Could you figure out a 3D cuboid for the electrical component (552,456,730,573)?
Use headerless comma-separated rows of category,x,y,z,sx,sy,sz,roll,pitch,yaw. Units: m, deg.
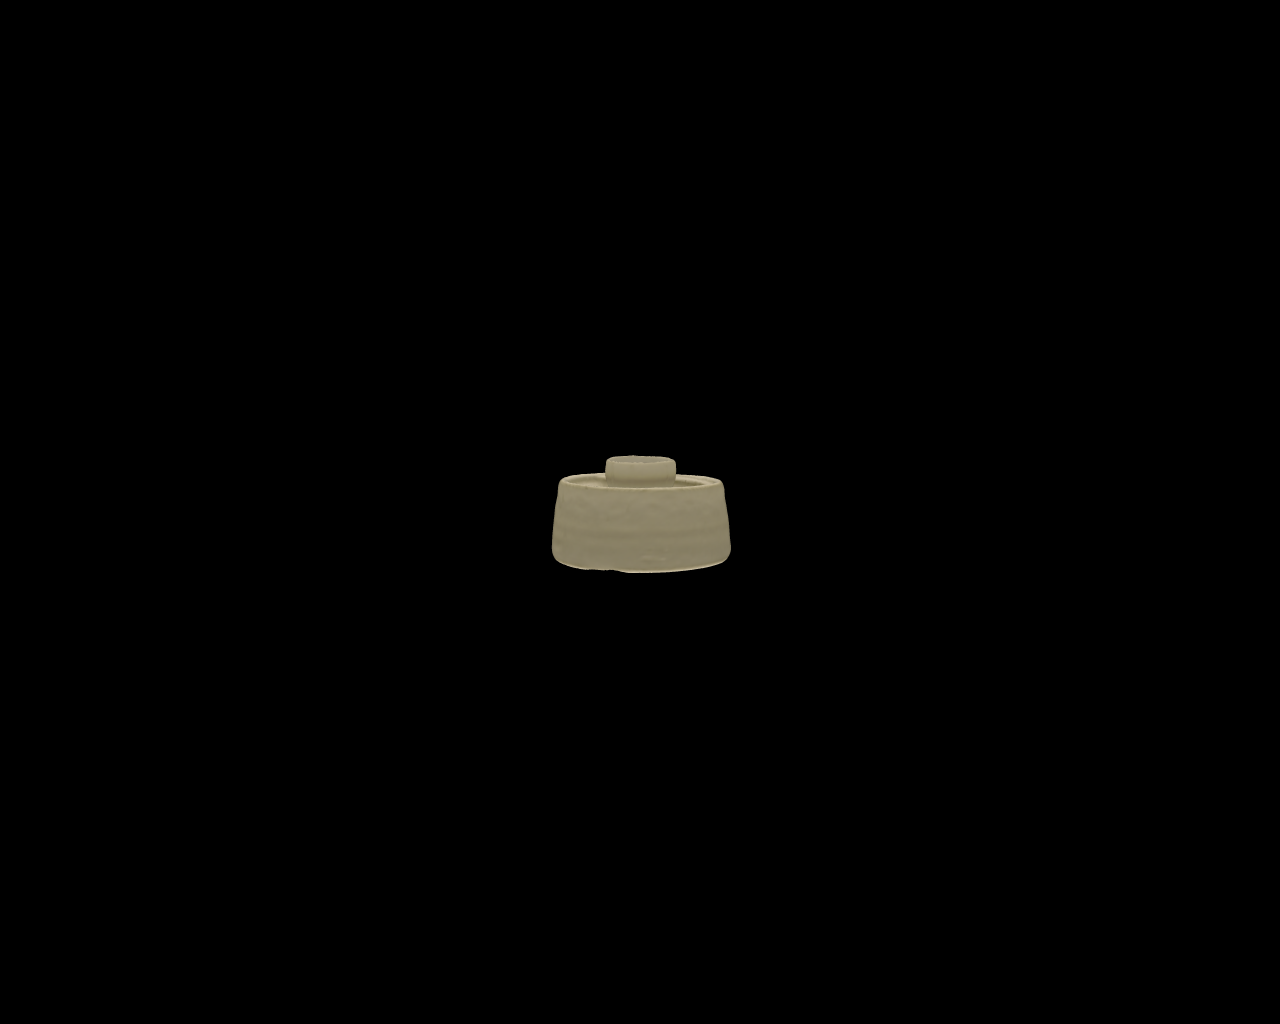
electrical component,0.001,-0.003,0.650,0.108,0.060,0.108,0,8,0
